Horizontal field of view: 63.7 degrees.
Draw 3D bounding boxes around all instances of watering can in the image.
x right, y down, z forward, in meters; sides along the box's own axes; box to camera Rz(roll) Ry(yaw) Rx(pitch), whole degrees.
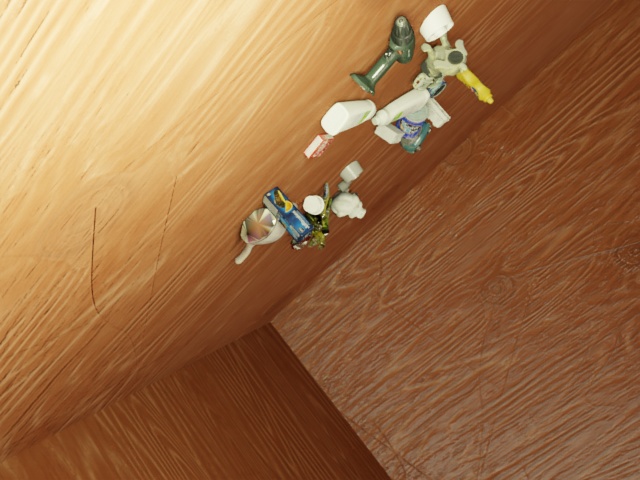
[{"bbox_3d":[-0.224,-0.020,1.914,0.345,0.105,0.224,-42,-12,10],"label":"watering can"}]

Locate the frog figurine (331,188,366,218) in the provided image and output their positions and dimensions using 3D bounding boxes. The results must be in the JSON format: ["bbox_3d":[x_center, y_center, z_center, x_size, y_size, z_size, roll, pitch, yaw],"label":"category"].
[{"bbox_3d":[0.133,-0.156,2.444,0.136,0.161,0.122,-43,-13,12],"label":"frog figurine"}]

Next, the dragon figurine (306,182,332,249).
[{"bbox_3d":[0.007,-0.118,2.339,0.122,0.402,0.247,19,28,1],"label":"dragon figurine"}]
